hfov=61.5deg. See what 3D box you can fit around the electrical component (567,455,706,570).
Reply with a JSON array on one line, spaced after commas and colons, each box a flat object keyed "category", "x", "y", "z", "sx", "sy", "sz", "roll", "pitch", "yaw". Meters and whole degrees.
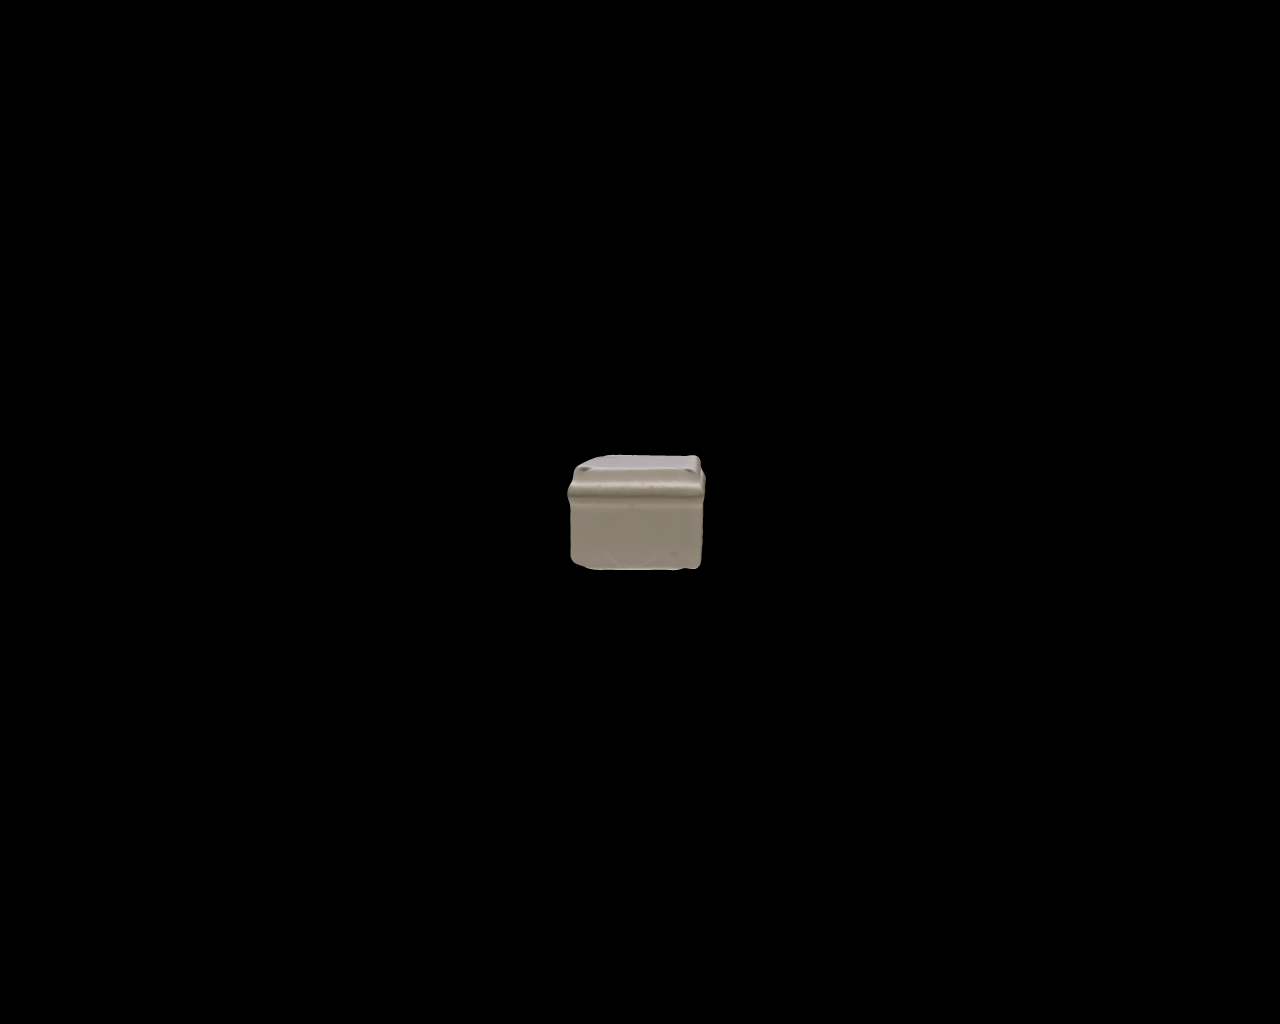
[{"category": "electrical component", "x": 0.001, "y": -0.003, "z": 0.650, "sx": 0.078, "sy": 0.057, "sz": 0.113, "roll": 0, "pitch": 7, "yaw": 4}]
